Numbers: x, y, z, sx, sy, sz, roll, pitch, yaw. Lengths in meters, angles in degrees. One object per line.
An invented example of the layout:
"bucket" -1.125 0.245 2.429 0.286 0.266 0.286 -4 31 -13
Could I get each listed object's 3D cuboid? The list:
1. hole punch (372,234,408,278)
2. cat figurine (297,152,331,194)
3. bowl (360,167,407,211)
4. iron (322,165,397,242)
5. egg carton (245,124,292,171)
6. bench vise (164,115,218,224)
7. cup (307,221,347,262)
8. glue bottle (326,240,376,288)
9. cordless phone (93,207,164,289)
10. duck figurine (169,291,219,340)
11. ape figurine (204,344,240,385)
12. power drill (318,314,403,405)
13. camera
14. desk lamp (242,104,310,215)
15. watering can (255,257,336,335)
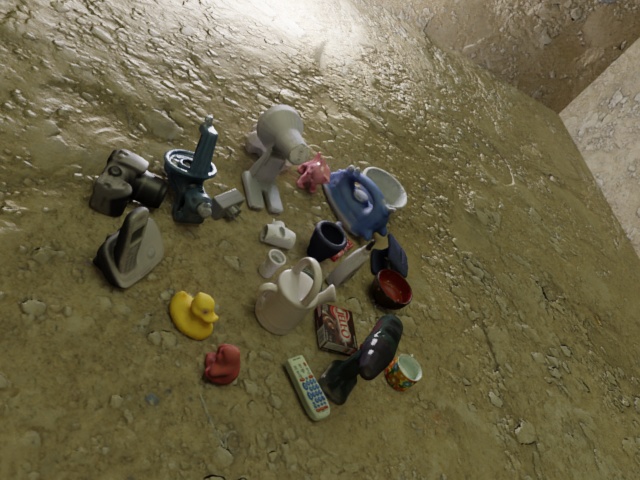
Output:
"hole punch" 0.205 0.051 1.584 0.101 0.091 0.108 25 40 -20
"cat figurine" -0.009 -0.196 1.618 0.067 0.117 0.127 22 42 -23
"bowl" 0.182 -0.141 1.764 0.168 0.074 0.167 23 41 -22
"iron" 0.111 -0.127 1.635 0.119 0.141 0.258 -16 65 -47
"egg carton" -0.135 -0.264 1.616 0.150 0.069 0.107 31 39 -14
"bench vise" -0.262 -0.154 1.277 0.122 0.219 0.207 -20 67 -49
"cup" 0.013 0.005 1.461 0.092 0.094 0.118 39 38 -3
"glue bottle" 0.086 0.054 1.412 0.037 0.173 0.078 51 39 13
"cordless phone" -0.342 -0.006 1.092 0.094 0.184 0.148 39 38 -2
"duck figurine" -0.241 0.135 1.123 0.104 0.086 0.078 47 38 7
"ape figurine" -0.179 0.228 1.081 0.076 0.092 0.078 46 38 7
"power drill" 0.089 0.254 1.190 0.075 0.208 0.230 42 38 2
"camera" -0.397 -0.119 1.224 0.137 0.100 0.143 27 40 -18
"desk lamp" -0.108 -0.211 1.470 0.118 0.213 0.203 10 48 -34
"watering can" -0.047 0.111 1.225 0.173 0.193 0.101 -11 61 -46
